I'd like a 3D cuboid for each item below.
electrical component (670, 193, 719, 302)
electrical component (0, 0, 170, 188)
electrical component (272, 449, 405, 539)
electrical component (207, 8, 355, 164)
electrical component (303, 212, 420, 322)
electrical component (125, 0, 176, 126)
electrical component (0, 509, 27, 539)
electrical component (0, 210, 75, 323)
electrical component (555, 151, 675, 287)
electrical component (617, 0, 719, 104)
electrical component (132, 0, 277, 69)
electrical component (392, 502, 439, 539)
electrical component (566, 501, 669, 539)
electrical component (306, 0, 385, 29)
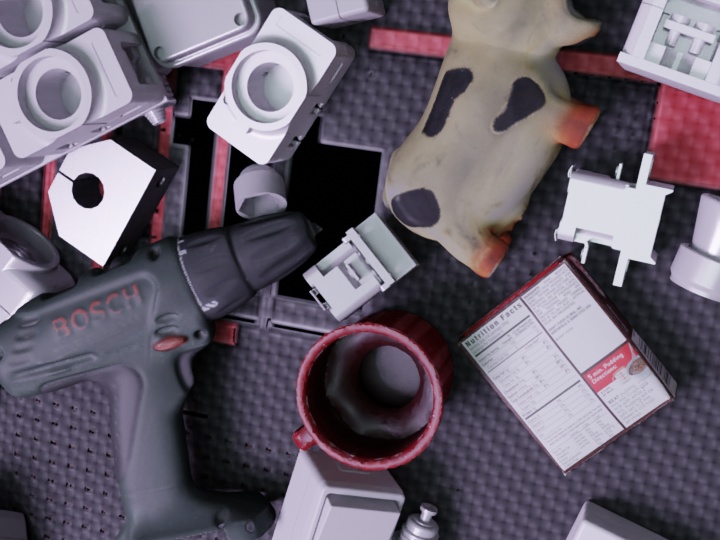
[{"bbox_3d":[0.216,-0.013,0.646,0.045,0.045,0.055,22,105,10],"label":"electrical component"},{"bbox_3d":[-0.233,-0.117,0.689,0.186,0.060,0.105,-24,92,17],"label":"electrical component"},{"bbox_3d":[-0.017,0.177,0.717,0.062,0.061,0.096,12,104,-24],"label":"electrical component"},{"bbox_3d":[-0.052,-0.118,0.694,0.050,0.056,0.089,36,106,7],"label":"electrical component"},{"bbox_3d":[0.000,0.000,0.684,0.064,0.081,0.042,-39,86,4],"label":"electrical component"},{"bbox_3d":[-0.150,-0.136,0.724,0.043,0.043,0.081,-22,93,17],"label":"electrical component"},{"bbox_3d":[-0.292,0.207,0.798,0.062,0.096,0.061,-21,65,17],"label":"electrical component"},{"bbox_3d":[-0.255,0.001,0.768,0.095,0.054,0.059,42,107,5],"label":"electrical component"},{"bbox_3d":[0.156,-0.035,0.660,0.064,0.042,0.081,14,102,14],"label":"electrical component"},{"bbox_3d":[0.198,-0.117,0.560,0.105,0.186,0.060,22,104,11],"label":"electrical component"},{"bbox_3d":[-0.109,-0.194,0.696,0.078,0.057,0.113,-18,94,17],"label":"electrical component"},{"bbox_3d":[0.034,0.195,0.729,0.040,0.040,0.078,22,104,11],"label":"electrical component"},{"bbox_3d":[0.169,0.195,0.675,0.083,0.076,0.047,25,104,10],"label":"electrical component"},{"bbox_3d":[0.002,-0.201,0.671,0.076,0.047,0.083,-11,96,16],"label":"electrical component"}]
